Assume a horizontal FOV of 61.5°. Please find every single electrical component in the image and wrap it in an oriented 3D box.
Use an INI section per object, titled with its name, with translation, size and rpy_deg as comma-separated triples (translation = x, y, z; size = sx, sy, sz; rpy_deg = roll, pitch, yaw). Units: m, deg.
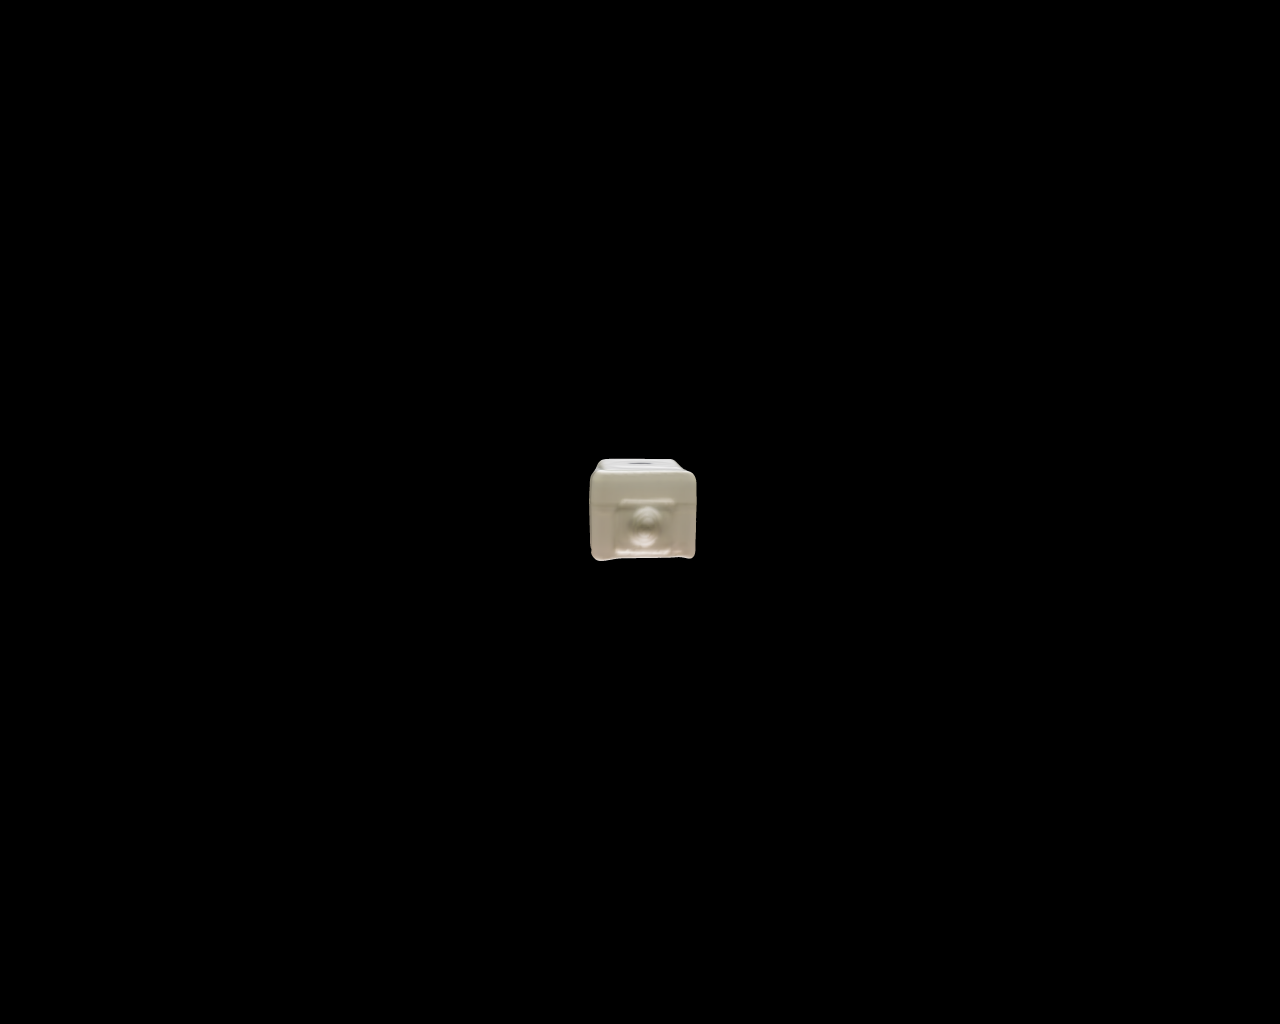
[electrical component]
translation = 0.001, -0.003, 0.650
size = 0.062, 0.061, 0.096
rpy_deg = 0, 2, -4
